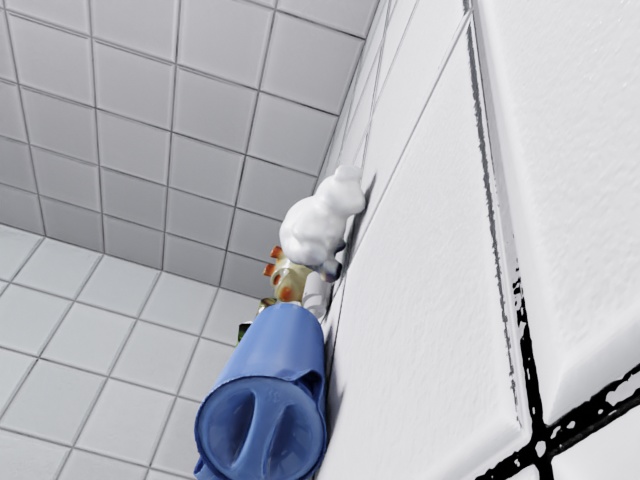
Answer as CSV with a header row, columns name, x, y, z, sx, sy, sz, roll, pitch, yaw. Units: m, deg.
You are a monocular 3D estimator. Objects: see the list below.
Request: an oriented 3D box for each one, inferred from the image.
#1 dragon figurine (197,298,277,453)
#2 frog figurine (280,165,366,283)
name,x,y,z,sx,sy,sz,roll,pitch,yaw
dragon figurine,-0.133,0.267,0.965,0.418,0.122,0.237,-50,-13,-50
frog figurine,0.002,-0.038,0.761,0.140,0.123,0.156,-49,-27,-47
